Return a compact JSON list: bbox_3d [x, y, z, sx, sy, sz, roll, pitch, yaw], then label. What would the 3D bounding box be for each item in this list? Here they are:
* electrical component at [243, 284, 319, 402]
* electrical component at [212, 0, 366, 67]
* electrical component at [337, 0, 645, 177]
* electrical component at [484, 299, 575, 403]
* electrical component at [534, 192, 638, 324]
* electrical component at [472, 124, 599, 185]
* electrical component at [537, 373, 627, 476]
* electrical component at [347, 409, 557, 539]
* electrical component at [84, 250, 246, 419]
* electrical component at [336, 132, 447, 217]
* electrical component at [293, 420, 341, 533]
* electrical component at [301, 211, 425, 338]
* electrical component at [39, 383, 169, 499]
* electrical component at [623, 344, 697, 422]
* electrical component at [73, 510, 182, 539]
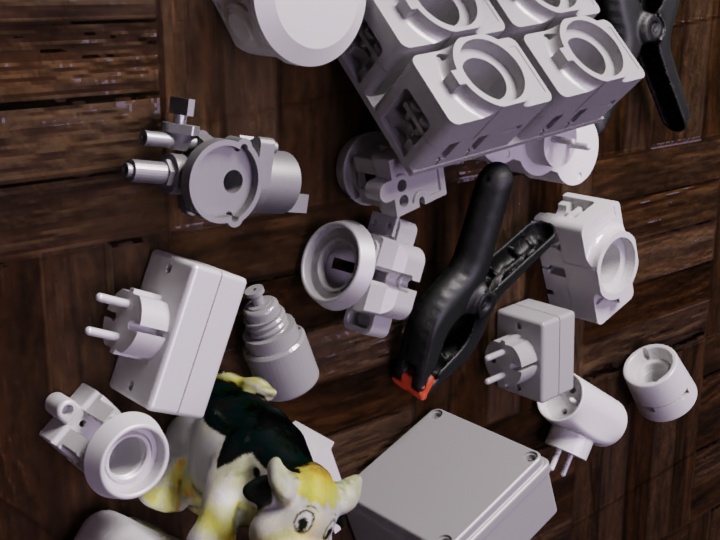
[{"bbox_3d":[-0.053,0.044,0.660,0.040,0.040,0.078,-36,123,-30],"label":"electrical component"},{"bbox_3d":[-0.040,-0.157,0.609,0.080,0.051,0.080,-13,110,-40],"label":"electrical component"},{"bbox_3d":[0.087,-0.138,0.686,0.186,0.060,0.105,-19,72,-38],"label":"electrical component"},{"bbox_3d":[0.122,0.066,0.821,0.077,0.047,0.065,-17,113,-38],"label":"electrical component"},{"bbox_3d":[0.181,-0.009,0.849,0.050,0.056,0.089,-35,123,-31],"label":"electrical component"},{"bbox_3d":[0.129,-0.093,0.765,0.138,0.074,0.052,9,95,-44],"label":"electrical component"},{"bbox_3d":[0.178,0.132,0.893,0.077,0.044,0.079,31,80,-43],"label":"electrical component"},{"bbox_3d":[0.062,0.162,0.751,0.109,0.109,0.056,-37,126,-30],"label":"electrical component"},{"bbox_3d":[-0.116,0.031,0.594,0.076,0.047,0.083,18,89,-43],"label":"electrical component"},{"bbox_3d":[0.018,-0.062,0.685,0.066,0.055,0.048,-27,119,-35],"label":"electrical component"},{"bbox_3d":[-0.047,0.138,0.691,0.064,0.042,0.081,-33,121,-28],"label":"electrical component"},{"bbox_3d":[0.000,0.000,0.685,0.057,0.058,0.078,15,91,-46],"label":"electrical component"},{"bbox_3d":[-0.136,0.096,0.587,0.048,0.055,0.066,-51,130,-20],"label":"electrical component"},{"bbox_3d":[0.266,0.099,0.959,0.055,0.055,0.047,-49,125,-21],"label":"electrical component"},{"bbox_3d":[-0.122,0.179,0.620,0.095,0.059,0.053,38,75,-42],"label":"electrical component"}]
